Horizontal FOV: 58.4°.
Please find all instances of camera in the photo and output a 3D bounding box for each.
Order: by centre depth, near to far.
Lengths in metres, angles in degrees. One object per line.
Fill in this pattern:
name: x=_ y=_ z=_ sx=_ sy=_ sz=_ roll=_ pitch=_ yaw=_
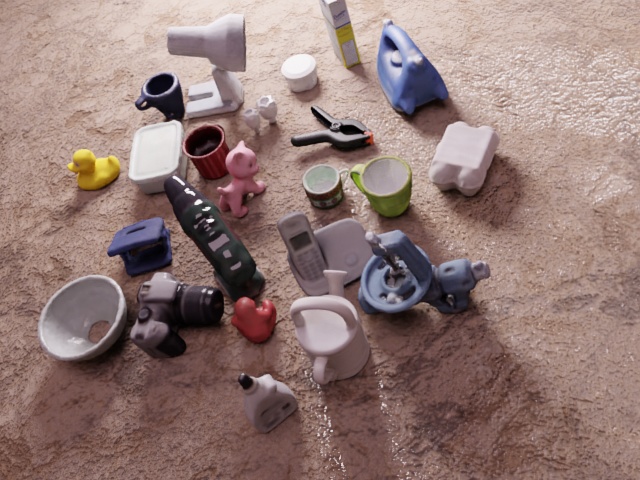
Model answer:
camera: x=-0.248 y=0.125 z=1.007 sx=0.136 sy=0.101 sz=0.143 roll=0 pitch=57 yaw=14

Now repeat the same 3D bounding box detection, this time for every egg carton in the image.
egg carton: x=0.271 y=-0.156 z=1.078 sx=0.107 sy=0.069 sz=0.150 roll=15 pitch=62 yaw=23

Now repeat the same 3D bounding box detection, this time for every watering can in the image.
watering can: x=0.011 y=0.129 z=0.881 sx=0.101 sy=0.194 sz=0.172 roll=-17 pitch=55 yaw=4

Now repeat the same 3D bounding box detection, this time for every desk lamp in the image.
desk lamp: x=-0.236 y=-0.390 z=1.273 sx=0.203 sy=0.214 sz=0.118 roll=-9 pitch=56 yaw=9

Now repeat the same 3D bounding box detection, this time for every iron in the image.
iron: x=0.172 y=-0.391 z=1.214 sx=0.118 sy=0.142 sz=0.257 roll=-23 pitch=55 yaw=-1

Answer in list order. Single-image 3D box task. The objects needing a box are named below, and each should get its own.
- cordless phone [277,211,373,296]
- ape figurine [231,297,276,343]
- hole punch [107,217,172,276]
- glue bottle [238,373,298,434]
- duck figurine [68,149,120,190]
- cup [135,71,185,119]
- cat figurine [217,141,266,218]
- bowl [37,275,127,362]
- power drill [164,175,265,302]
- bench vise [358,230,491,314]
cordless phone: x=0.009 y=0.003 z=0.969 sx=0.147 sy=0.185 sz=0.094 roll=-28 pitch=55 yaw=-5
ape figurine: x=-0.117 y=0.129 z=0.976 sx=0.077 sy=0.092 sz=0.076 roll=-10 pitch=55 yaw=8
hole punch: x=-0.354 y=0.002 z=1.121 sx=0.108 sy=0.091 sz=0.101 roll=-18 pitch=55 yaw=2
glue bottle: x=-0.087 y=0.232 z=0.850 sx=0.078 sy=0.173 sz=0.037 roll=-36 pitch=56 yaw=-10
duck figurine: x=-0.507 y=-0.167 z=1.274 sx=0.104 sy=0.086 sz=0.077 roll=-23 pitch=55 yaw=-1
cup: x=-0.364 y=-0.320 z=1.333 sx=0.118 sy=0.095 sz=0.091 roll=-42 pitch=57 yaw=-14
cat figurine: x=-0.164 y=-0.129 z=1.142 sx=0.067 sy=0.118 sz=0.128 roll=20 pitch=64 yaw=25
bowl: x=-0.420 y=0.152 z=1.048 sx=0.167 sy=0.075 sz=0.167 roll=-7 pitch=56 yaw=10
power drill: x=-0.177 y=0.012 z=0.997 sx=0.076 sy=0.209 sz=0.229 roll=-38 pitch=56 yaw=-11
bench vise: x=0.150 y=0.036 z=0.891 sx=0.207 sy=0.220 sz=0.121 roll=-22 pitch=55 yaw=0
